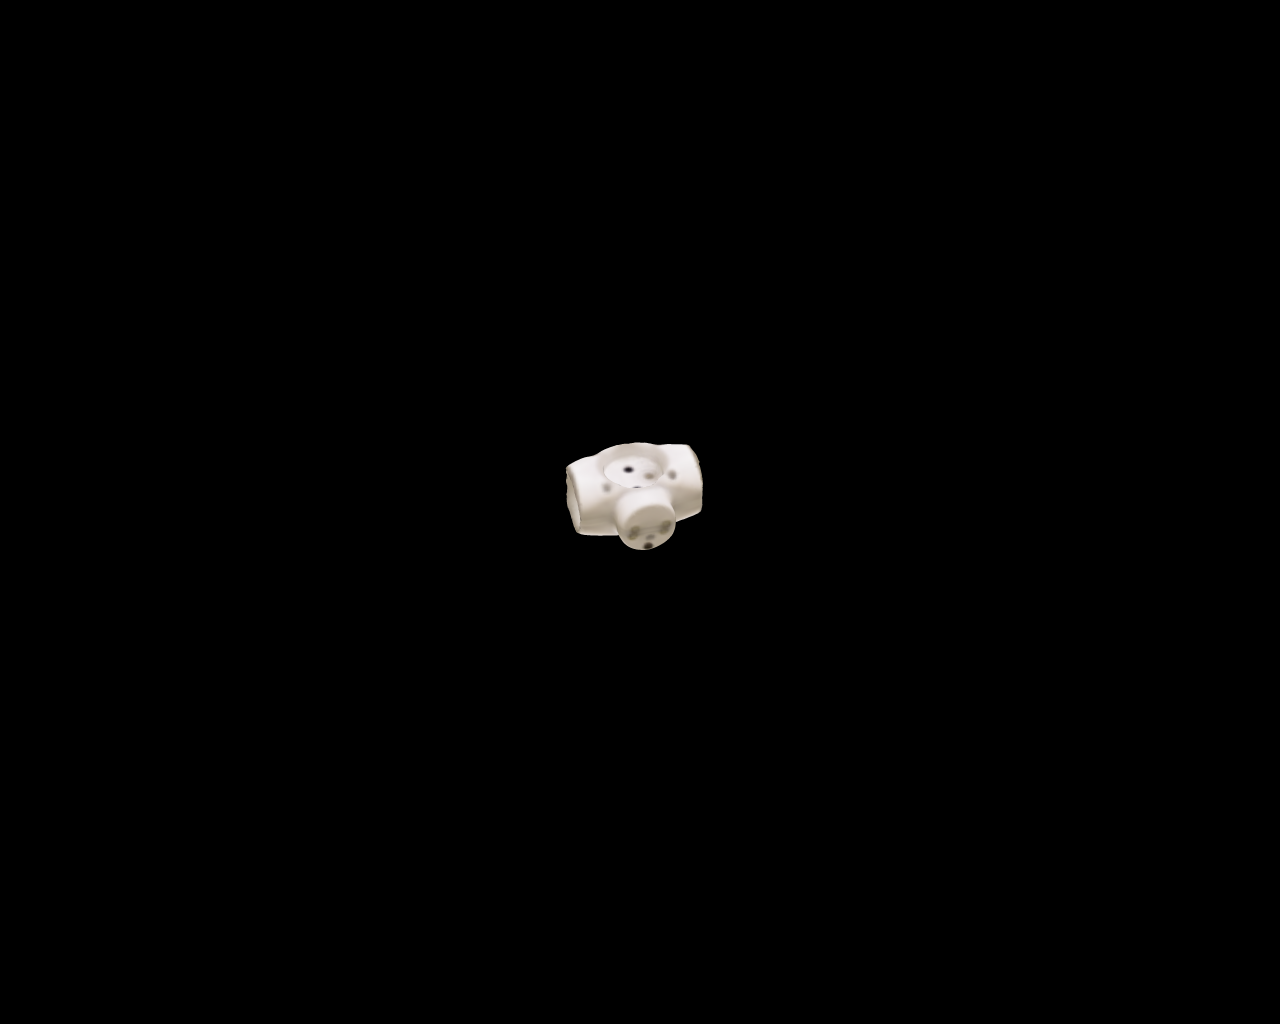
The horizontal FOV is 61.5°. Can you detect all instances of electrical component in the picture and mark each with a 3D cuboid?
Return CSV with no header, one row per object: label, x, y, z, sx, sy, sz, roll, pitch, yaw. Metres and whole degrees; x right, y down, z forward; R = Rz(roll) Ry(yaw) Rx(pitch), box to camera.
electrical component,0.001,-0.003,0.650,0.077,0.044,0.079,-10,43,-11
